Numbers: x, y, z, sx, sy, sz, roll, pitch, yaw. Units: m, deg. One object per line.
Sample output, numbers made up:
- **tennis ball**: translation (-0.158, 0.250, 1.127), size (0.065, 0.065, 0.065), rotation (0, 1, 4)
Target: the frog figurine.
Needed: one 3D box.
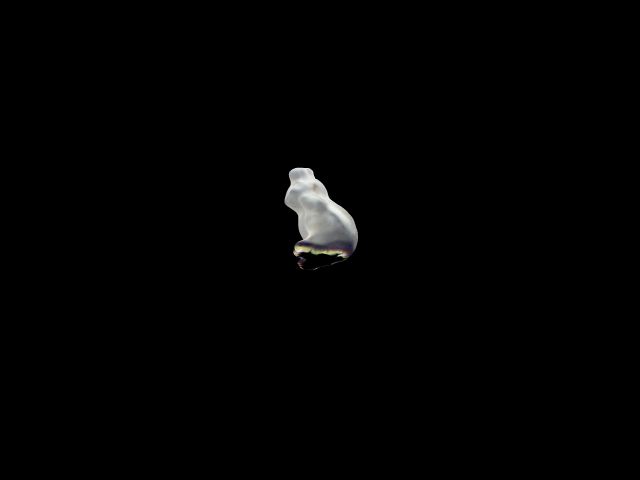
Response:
- **frog figurine**: translation (0.003, -0.043, 0.850), size (0.122, 0.162, 0.135), rotation (-9, -22, 23)
